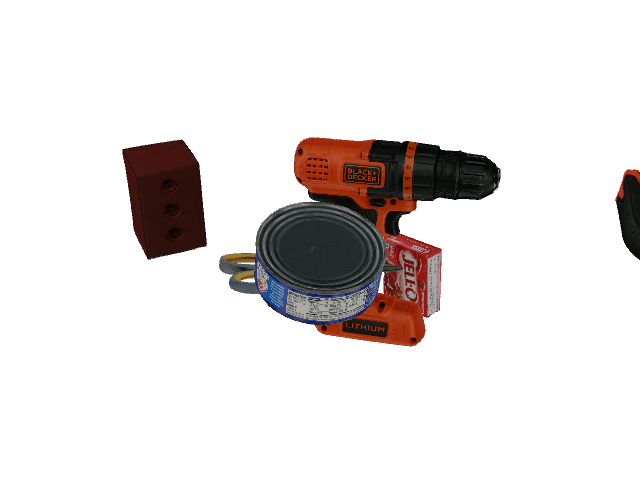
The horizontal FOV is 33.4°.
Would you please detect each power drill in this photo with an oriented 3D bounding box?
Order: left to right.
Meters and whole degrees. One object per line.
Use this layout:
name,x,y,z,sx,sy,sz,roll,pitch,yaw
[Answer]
power drill,0.065,0.000,0.975,0.184,0.188,0.057,7,19,13

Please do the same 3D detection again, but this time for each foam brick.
foam brick,-0.126,-0.035,0.868,0.053,0.078,0.051,-13,32,-17

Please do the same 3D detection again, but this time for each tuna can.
tuna can,-0.001,0.015,0.704,0.086,0.034,0.086,4,43,-4

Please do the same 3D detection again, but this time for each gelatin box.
gelatin box,0.113,0.042,1.324,0.030,0.089,0.073,-26,35,-38

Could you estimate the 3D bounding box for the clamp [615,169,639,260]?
clamp,0.266,0.012,0.704,0.120,0.039,0.171,-5,45,-24

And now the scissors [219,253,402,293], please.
scissors,-0.013,0.038,1.156,0.202,0.016,0.096,5,22,5
